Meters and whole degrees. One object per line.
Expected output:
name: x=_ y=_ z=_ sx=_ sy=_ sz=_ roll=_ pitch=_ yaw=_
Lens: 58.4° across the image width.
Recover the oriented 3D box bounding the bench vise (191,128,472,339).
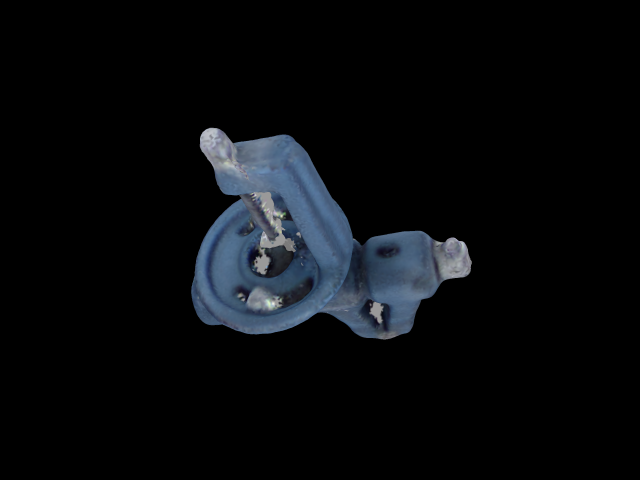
bench vise: x=0.000 y=-0.008 z=0.406 sx=0.207 sy=0.220 sz=0.121 roll=-15 pitch=59 yaw=-9
